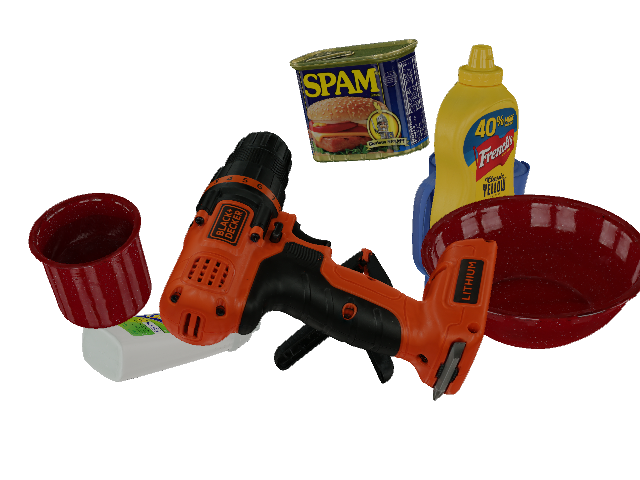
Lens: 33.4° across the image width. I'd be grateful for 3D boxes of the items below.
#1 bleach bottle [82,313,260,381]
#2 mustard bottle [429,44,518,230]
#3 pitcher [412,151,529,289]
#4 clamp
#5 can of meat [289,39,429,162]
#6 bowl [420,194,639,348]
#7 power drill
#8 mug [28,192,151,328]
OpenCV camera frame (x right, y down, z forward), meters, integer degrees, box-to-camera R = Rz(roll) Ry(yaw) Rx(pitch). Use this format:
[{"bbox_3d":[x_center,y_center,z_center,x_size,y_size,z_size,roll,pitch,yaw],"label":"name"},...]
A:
[{"bbox_3d":[-0.193,0.130,1.469,0.250,0.068,0.103,-9,24,-42],"label":"bleach bottle"},{"bbox_3d":[0.148,-0.089,1.011,0.096,0.192,0.058,-18,27,-37],"label":"mustard bottle"},{"bbox_3d":[0.196,0.003,1.451,0.149,0.243,0.145,5,23,4],"label":"pitcher"},{"bbox_3d":[0.038,0.078,1.091,0.120,0.171,0.039,16,-39,18],"label":"clamp"},{"bbox_3d":[0.033,-0.110,0.854,0.102,0.084,0.057,0,21,33],"label":"can of meat"},{"bbox_3d":[0.153,0.029,0.769,0.162,0.055,0.162,-3,33,1],"label":"bowl"},{"bbox_3d":[0.011,0.011,0.658,0.187,0.057,0.184,16,43,3],"label":"power drill"},{"bbox_3d":[-0.195,0.013,0.908,0.093,0.081,0.117,-22,44,-16],"label":"mug"}]
